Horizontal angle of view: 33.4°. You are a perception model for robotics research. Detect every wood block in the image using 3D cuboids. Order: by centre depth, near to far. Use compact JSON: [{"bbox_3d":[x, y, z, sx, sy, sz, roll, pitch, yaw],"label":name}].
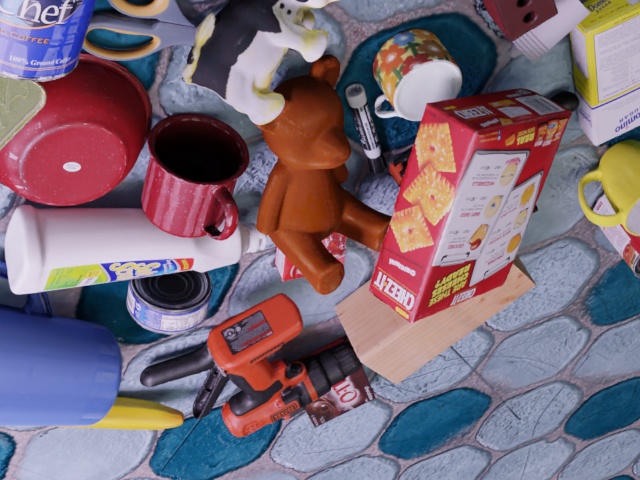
[{"bbox_3d":[0.132,0.065,1.248,0.206,0.091,0.090,-38,139,14],"label":"wood block"}]

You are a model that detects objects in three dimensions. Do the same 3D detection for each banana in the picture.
[{"bbox_3d":[-0.251,0.199,1.215,0.197,0.070,0.037,10,92,-42],"label":"banana"}]

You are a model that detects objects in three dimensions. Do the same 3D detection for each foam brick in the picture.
[{"bbox_3d":[0.176,-0.232,0.976,0.053,0.051,0.078,-31,140,7],"label":"foam brick"}]

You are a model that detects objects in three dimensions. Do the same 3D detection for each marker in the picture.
[{"bbox_3d":[0.047,-0.108,1.069,0.020,0.020,0.121,-25,140,-2],"label":"marker"}]

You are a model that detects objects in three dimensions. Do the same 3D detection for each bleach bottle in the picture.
[{"bbox_3d":[-0.168,0.003,1.030,0.250,0.068,0.103,-5,161,-26],"label":"bleach bottle"}]

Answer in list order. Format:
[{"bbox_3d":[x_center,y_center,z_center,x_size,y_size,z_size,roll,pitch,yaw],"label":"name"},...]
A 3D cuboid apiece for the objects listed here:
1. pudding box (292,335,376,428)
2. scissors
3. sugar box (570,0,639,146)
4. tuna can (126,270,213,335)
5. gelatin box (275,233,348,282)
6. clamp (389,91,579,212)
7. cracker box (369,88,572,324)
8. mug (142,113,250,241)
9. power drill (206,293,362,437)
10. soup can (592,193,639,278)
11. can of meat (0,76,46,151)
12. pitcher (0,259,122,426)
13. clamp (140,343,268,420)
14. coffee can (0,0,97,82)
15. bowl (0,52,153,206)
[{"bbox_3d":[0.013,0.180,1.350,0.090,0.039,0.113,-25,140,-1],"label":"pudding box"},{"bbox_3d":[-0.103,-0.189,0.903,0.201,0.016,0.096,-7,137,-22],"label":"scissors"},{"bbox_3d":[0.312,-0.184,1.108,0.093,0.048,0.176,-25,144,-1],"label":"sugar box"},{"bbox_3d":[-0.153,0.054,1.088,0.086,0.086,0.034,-6,135,-22],"label":"tuna can"},{"bbox_3d":[-0.008,0.002,1.151,0.073,0.030,0.089,-10,138,-18],"label":"gelatin box"},{"bbox_3d":[0.173,-0.075,1.157,0.209,0.036,0.165,-14,136,-16],"label":"clamp"},{"bbox_3d":[0.147,-0.039,1.065,0.163,0.072,0.214,-16,133,-44],"label":"cracker box"},{"bbox_3d":[-0.112,-0.048,0.979,0.093,0.117,0.082,-23,150,-36],"label":"mug"},{"bbox_3d":[-0.041,0.138,1.213,0.184,0.057,0.187,-30,144,-8],"label":"power drill"},{"bbox_3d":[0.382,-0.013,1.286,0.068,0.102,0.068,-15,139,-13],"label":"soup can"},{"bbox_3d":[-0.270,-0.119,0.838,0.102,0.084,0.057,-41,139,17],"label":"can of meat"},{"bbox_3d":[-0.317,0.111,1.044,0.242,0.145,0.149,13,139,-42],"label":"pitcher"},{"bbox_3d":[-0.122,0.136,1.231,0.171,0.039,0.120,-45,142,12],"label":"clamp"},{"bbox_3d":[-0.206,-0.201,0.768,0.102,0.103,0.140,3,132,-31],"label":"coffee can"},{"bbox_3d":[-0.219,-0.082,0.928,0.162,0.055,0.162,-14,139,-13],"label":"bowl"}]
